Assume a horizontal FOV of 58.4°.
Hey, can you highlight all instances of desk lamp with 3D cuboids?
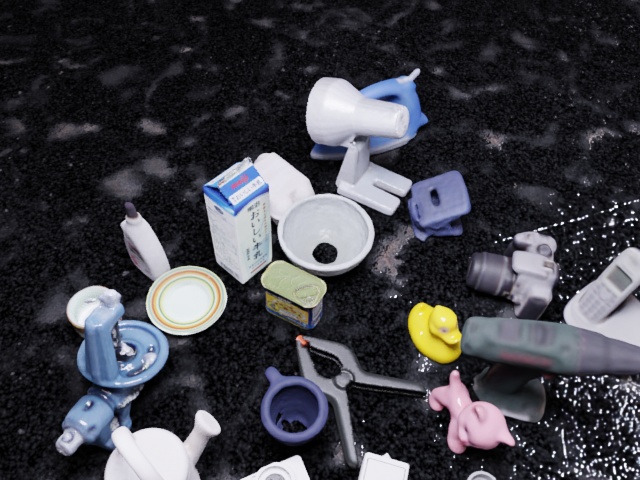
[{"bbox_3d":[0.078,-0.181,1.057,0.203,0.213,0.118,25,56,15],"label":"desk lamp"}]

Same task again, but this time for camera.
[{"bbox_3d":[0.325,0.046,0.971,0.136,0.101,0.143,13,54,7],"label":"camera"}]

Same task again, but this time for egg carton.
[{"bbox_3d":[-0.085,-0.097,1.076,0.150,0.069,0.107,39,61,23],"label":"egg carton"}]

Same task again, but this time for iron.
[{"bbox_3d":[0.097,-0.257,1.160,0.259,0.141,0.118,-24,58,-19],"label":"iron"}]

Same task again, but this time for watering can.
[{"bbox_3d":[-0.206,0.281,0.710,0.100,0.194,0.173,24,56,15],"label":"watering can"}]

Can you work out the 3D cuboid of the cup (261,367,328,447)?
[{"bbox_3d":[-0.043,0.243,0.809,0.092,0.095,0.117,-27,59,-21],"label":"cup"}]

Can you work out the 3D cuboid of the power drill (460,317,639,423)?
[{"bbox_3d":[0.303,0.179,0.803,0.229,0.208,0.075,13,54,7],"label":"power drill"}]

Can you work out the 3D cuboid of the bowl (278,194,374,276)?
[{"bbox_3d":[0.009,0.004,1.003,0.167,0.075,0.167,2,53,-2],"label":"bowl"}]

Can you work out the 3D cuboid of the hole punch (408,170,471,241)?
[{"bbox_3d":[0.217,-0.065,1.055,0.101,0.091,0.108,-3,53,-5],"label":"hole punch"}]

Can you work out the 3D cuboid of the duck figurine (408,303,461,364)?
[{"bbox_3d":[0.187,0.135,0.907,0.078,0.086,0.104,-26,58,-20],"label":"duck figurine"}]

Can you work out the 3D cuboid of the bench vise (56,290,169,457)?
[{"bbox_3d":[-0.276,0.178,0.768,0.121,0.220,0.207,3,53,0],"label":"bench vise"}]

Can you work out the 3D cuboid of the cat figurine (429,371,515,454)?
[{"bbox_3d":[0.214,0.245,0.807,0.067,0.118,0.127,-16,56,-14],"label":"cat figurine"}]

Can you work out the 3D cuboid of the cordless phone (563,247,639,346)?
[{"bbox_3d":[0.474,0.108,0.880,0.094,0.185,0.147,-26,59,-20],"label":"cordless phone"}]

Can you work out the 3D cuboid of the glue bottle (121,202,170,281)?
[{"bbox_3d":[-0.292,-0.004,0.932,0.078,0.173,0.037,33,59,21],"label":"glue bottle"}]
